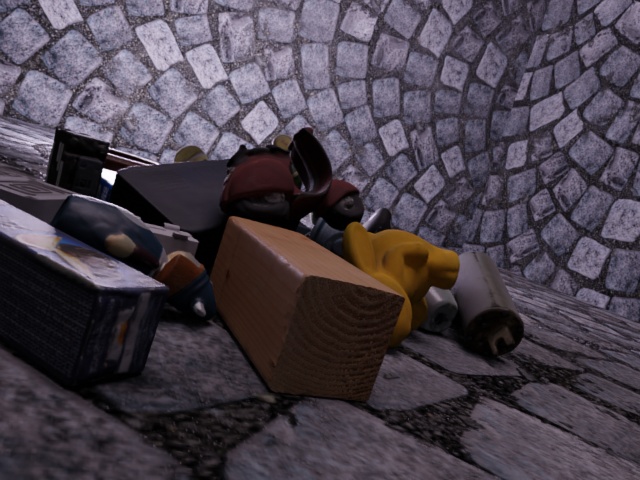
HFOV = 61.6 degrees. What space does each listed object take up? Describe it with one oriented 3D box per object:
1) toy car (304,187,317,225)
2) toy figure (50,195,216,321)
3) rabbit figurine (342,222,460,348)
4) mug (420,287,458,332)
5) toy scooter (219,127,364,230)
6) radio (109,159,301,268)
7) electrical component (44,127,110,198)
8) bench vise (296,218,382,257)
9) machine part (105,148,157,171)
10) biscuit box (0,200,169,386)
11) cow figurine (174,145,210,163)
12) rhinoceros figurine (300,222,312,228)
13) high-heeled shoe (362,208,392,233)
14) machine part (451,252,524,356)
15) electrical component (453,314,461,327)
[{"bbox_3d":[0.015,-0.055,0.933,0.074,0.056,0.201,9,-8,6],"label":"toy car"},{"bbox_3d":[-0.147,0.019,0.450,0.154,0.058,0.064,34,10,-28],"label":"toy figure"},{"bbox_3d":[0.079,0.050,0.637,0.162,0.122,0.173,42,32,-6],"label":"rabbit figurine"},{"bbox_3d":[0.153,0.075,0.771,0.080,0.109,0.107,22,16,-33],"label":"mug"},{"bbox_3d":[-0.038,-0.076,0.632,0.184,0.135,0.075,-3,-20,-32],"label":"toy scooter"},{"bbox_3d":[-0.132,-0.037,0.677,0.131,0.073,0.229,41,33,24],"label":"radio"},{"bbox_3d":[-0.339,-0.091,0.743,0.058,0.114,0.134,9,10,-36],"label":"electrical component"},{"bbox_3d":[-0.006,0.007,0.835,0.241,0.128,0.223,23,4,10],"label":"bench vise"},{"bbox_3d":[-0.395,-0.125,1.029,0.201,0.087,0.201,17,5,-18],"label":"machine part"},{"bbox_3d":[-0.198,0.023,0.362,0.203,0.062,0.059,22,6,26],"label":"biscuit box"},{"bbox_3d":[-0.178,-0.078,0.922,0.195,0.085,0.127,54,-14,-8],"label":"cow figurine"},{"bbox_3d":[-0.022,0.004,1.013,0.112,0.073,0.190,18,6,15],"label":"rhinoceros figurine"},{"bbox_3d":[0.107,-0.004,1.119,0.086,0.145,0.249,19,8,2],"label":"high-heeled shoe"},{"bbox_3d":[0.232,0.086,0.769,0.079,0.079,0.243,17,25,-5],"label":"machine part"},{"bbox_3d":[0.204,0.105,0.883,0.119,0.047,0.075,22,6,20],"label":"electrical component"}]
